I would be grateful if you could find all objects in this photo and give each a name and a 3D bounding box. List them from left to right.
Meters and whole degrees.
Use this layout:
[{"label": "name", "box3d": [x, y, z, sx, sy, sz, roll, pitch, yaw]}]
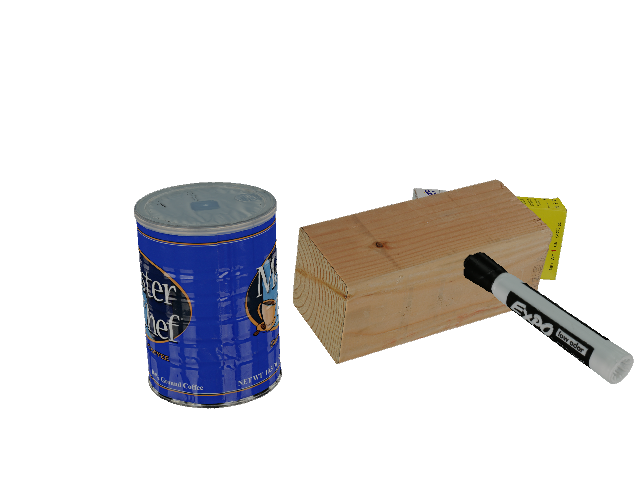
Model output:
[{"label": "coffee can", "box3d": [-0.082, 0.038, 0.792, 0.103, 0.140, 0.103, -1, 20, 0]}, {"label": "wood block", "box3d": [0.089, 0.023, 0.946, 0.205, 0.090, 0.091, -14, 41, -24]}, {"label": "sugar box", "box3d": [0.193, -0.007, 1.256, 0.176, 0.093, 0.048, 3, 22, -3]}, {"label": "marker", "box3d": [0.124, 0.040, 0.604, 0.020, 0.020, 0.121, 0, 28, -41]}]
